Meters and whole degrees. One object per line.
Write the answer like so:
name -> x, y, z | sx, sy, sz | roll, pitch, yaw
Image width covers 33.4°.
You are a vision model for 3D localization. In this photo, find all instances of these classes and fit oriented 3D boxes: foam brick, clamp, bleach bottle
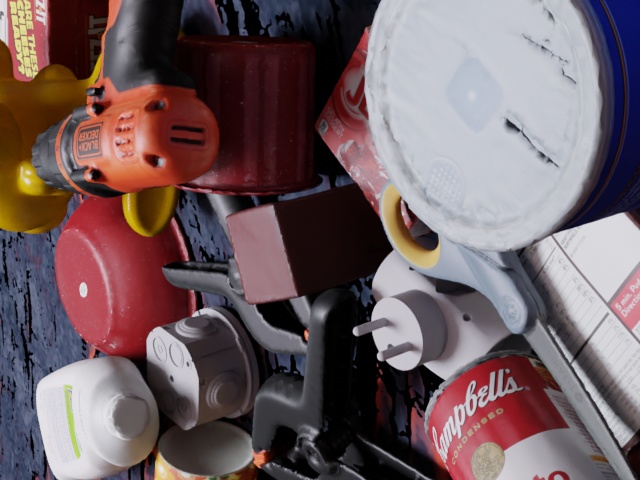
foam brick -> -0.004, 0.001, 0.592 | 0.051, 0.078, 0.053 | -11, 93, 52
clamp -> -0.042, 0.008, 0.677 | 0.172, 0.039, 0.120 | 30, 130, 36
clamp -> 0.016, 0.124, 0.628 | 0.164, 0.036, 0.210 | 55, 150, 4
bleach bottle -> -0.165, 0.141, 0.811 | 0.251, 0.068, 0.102 | -21, 83, 68

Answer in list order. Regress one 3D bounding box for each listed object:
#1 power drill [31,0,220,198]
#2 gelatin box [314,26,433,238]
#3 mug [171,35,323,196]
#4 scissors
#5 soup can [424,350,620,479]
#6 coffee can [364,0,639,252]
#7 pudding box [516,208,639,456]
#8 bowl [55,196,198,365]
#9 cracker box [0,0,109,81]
power drill -> -0.110, -0.117, 0.582 | 0.185, 0.057, 0.187 | 1, 90, 55
gelatin box -> 0.041, -0.056, 0.553 | 0.089, 0.030, 0.073 | 56, 139, 23
mug -> -0.051, -0.076, 0.619 | 0.117, 0.093, 0.081 | 17, 111, 47
scissors -> 0.078, 0.031, 0.486 | 0.096, 0.016, 0.202 | -40, 67, 56
soup can -> 0.097, 0.108, 0.480 | 0.102, 0.068, 0.068 | -118, 34, -50
coffee can -> 0.101, -0.060, 0.381 | 0.103, 0.140, 0.103 | 22, 119, 47
pudding box -> 0.128, 0.021, 0.460 | 0.113, 0.039, 0.090 | 55, 142, 29
bowl -> -0.160, 0.030, 0.825 | 0.162, 0.055, 0.162 | 23, 120, 47
cracker box -> -0.230, -0.208, 0.822 | 0.214, 0.071, 0.164 | 29, 125, 43
